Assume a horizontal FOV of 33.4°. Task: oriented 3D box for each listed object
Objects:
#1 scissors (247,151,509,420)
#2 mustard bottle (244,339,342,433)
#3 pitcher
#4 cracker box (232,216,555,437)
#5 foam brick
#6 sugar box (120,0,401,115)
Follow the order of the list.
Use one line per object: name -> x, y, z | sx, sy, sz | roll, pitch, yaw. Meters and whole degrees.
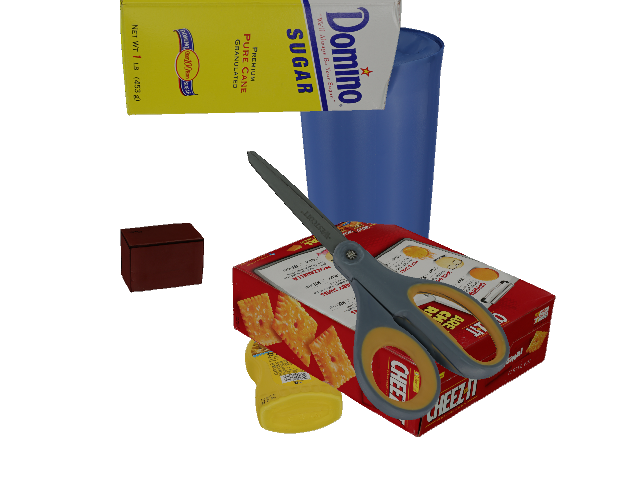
scissors -> 0.013, 0.028, 0.618 | 0.202, 0.096, 0.016 | 32, -27, 14
mustard bottle -> -0.039, 0.147, 1.260 | 0.096, 0.058, 0.192 | -8, 30, -9
pitcher -> 0.048, -0.076, 1.002 | 0.149, 0.243, 0.145 | -19, 31, -31
cracker box -> 0.056, 0.061, 0.881 | 0.163, 0.072, 0.214 | -22, 35, -39
foam brick -> -0.164, 0.016, 1.103 | 0.078, 0.051, 0.053 | -6, 22, -20
sugar box -> -0.040, -0.128, 0.695 | 0.176, 0.048, 0.093 | -1, -40, -6
